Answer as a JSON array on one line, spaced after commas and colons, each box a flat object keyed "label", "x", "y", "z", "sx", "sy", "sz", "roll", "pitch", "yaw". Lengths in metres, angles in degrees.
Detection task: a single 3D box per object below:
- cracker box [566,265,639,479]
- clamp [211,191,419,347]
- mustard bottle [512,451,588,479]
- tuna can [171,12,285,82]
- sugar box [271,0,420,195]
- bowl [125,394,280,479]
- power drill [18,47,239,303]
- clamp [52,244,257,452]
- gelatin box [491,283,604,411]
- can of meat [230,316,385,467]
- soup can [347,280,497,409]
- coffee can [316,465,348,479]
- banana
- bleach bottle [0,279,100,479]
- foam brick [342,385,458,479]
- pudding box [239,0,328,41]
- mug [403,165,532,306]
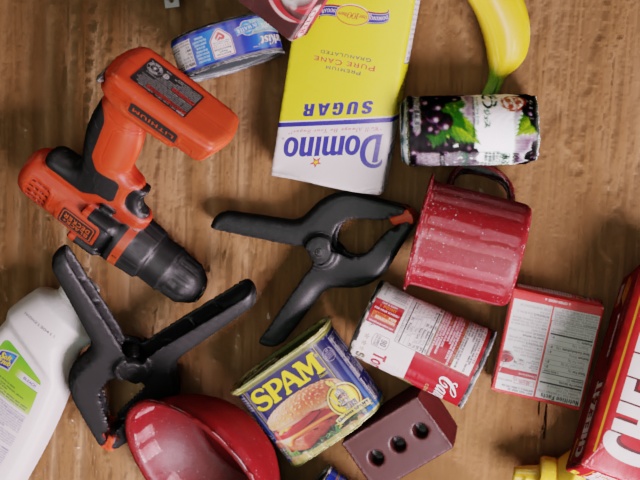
[{"label": "cracker box", "x": 0.311, "y": 0.128, "z": 0.784, "sx": 0.214, "sy": 0.072, "sz": 0.164, "roll": 19, "pitch": 76, "yaw": 8}, {"label": "clamp", "x": -0.006, "y": 0.001, "z": 0.878, "sx": 0.172, "sy": 0.039, "sz": 0.120, "roll": -31, "pitch": 96, "yaw": 14}, {"label": "mustard bottle", "x": 0.249, "y": 0.202, "z": 0.846, "sx": 0.192, "sy": 0.058, "sz": 0.096, "roll": 6, "pitch": 91, "yaw": 11}, {"label": "tuna can", "x": -0.073, "y": -0.151, "z": 0.840, "sx": 0.086, "sy": 0.086, "sz": 0.034, "roll": -15, "pitch": 95, "yaw": 14}, {"label": "sugar box", "x": 0.021, "y": -0.130, "z": 0.845, "sx": 0.093, "sy": 0.048, "sz": 0.176, "roll": 11, "pitch": 100, "yaw": 10}, {"label": "bowl", "x": -0.087, "y": 0.184, "z": 0.894, "sx": 0.162, "sy": 0.055, "sz": 0.162, "roll": 25, "pitch": 135, "yaw": 27}, {"label": "power drill", "x": -0.139, "y": -0.047, "z": 0.853, "sx": 0.184, "sy": 0.057, "sz": 0.188, "roll": 36, "pitch": 131, "yaw": -5}, {"label": "clamp", "x": -0.165, "y": 0.093, "z": 0.893, "sx": 0.164, "sy": 0.036, "sz": 0.210, "roll": 18, "pitch": 122, "yaw": -19}, {"label": "gelatin box", "x": 0.181, "y": 0.085, "z": 0.856, "sx": 0.073, "sy": 0.030, "sz": 0.089, "roll": 12, "pitch": 100, "yaw": 9}, {"label": "can of meat", "x": -0.009, "y": 0.127, "z": 0.890, "sx": 0.102, "sy": 0.057, "sz": 0.084, "roll": -36, "pitch": 94, "yaw": 16}, {"label": "soup can", "x": 0.081, "y": 0.082, "z": 0.856, "sx": 0.102, "sy": 0.068, "sz": 0.068, "roll": 25, "pitch": 103, "yaw": 8}, {"label": "coffee can", "x": 0.034, "y": 0.268, "z": 0.880, "sx": 0.140, "sy": 0.102, "sz": 0.103, "roll": 36, "pitch": 104, "yaw": 4}, {"label": "banana", "x": 0.103, "y": -0.193, "z": 0.792, "sx": 0.069, "sy": 0.037, "sz": 0.197, "roll": -43, "pitch": 115, "yaw": -3}, {"label": "bleach bottle", "x": -0.265, "y": 0.141, "z": 0.943, "sx": 0.102, "sy": 0.068, "sz": 0.251, "roll": 36, "pitch": 102, "yaw": 4}, {"label": "foam brick", "x": 0.067, "y": 0.160, "z": 0.881, "sx": 0.078, "sy": 0.051, "sz": 0.053, "roll": -35, "pitch": 91, "yaw": 15}, {"label": "pudding box", "x": -0.035, "y": -0.218, "z": 0.794, "sx": 0.113, "sy": 0.039, "sz": 0.090, "roll": 39, "pitch": 117, "yaw": 8}, {"label": "mug", "x": 0.118, "y": -0.007, "z": 0.830, "sx": 0.081, "sy": 0.093, "sz": 0.117, "roll": 14, "pitch": 64, "yaw": 7}]
